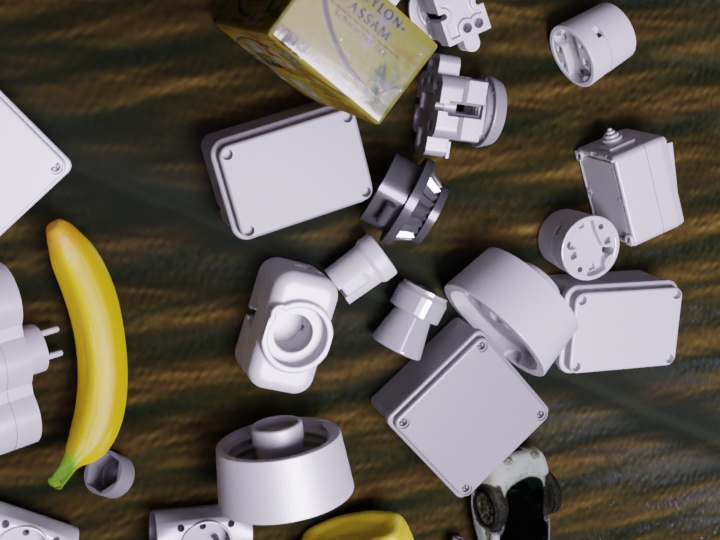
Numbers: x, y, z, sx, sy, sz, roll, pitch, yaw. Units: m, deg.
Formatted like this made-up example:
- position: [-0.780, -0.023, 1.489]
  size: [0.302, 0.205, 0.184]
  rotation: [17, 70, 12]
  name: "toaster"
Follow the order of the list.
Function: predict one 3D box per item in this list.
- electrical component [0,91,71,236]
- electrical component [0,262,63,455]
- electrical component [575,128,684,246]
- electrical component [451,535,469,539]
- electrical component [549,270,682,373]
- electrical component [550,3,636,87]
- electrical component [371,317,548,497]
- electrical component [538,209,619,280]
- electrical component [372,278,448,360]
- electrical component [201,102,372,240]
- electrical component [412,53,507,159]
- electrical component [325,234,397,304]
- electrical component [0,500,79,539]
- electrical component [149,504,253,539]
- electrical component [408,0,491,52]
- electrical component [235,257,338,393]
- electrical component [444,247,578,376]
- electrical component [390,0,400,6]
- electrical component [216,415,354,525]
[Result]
- position: [-0.274, -0.075, 0.730]
  size: [0.109, 0.056, 0.108]
  rotation: [-44, 114, -4]
  name: "electrical component"
- position: [-0.250, 0.061, 0.779]
  size: [0.074, 0.052, 0.138]
  rotation: [-18, 111, -39]
  name: "electrical component"
- position: [0.230, -0.079, 0.912]
  size: [0.061, 0.062, 0.096]
  rotation: [-24, 111, -13]
  name: "electrical component"
- position: [0.082, 0.269, 0.960]
  size: [0.048, 0.048, 0.062]
  rotation: [16, 91, -23]
  name: "electrical component"
- position: [0.218, 0.045, 0.943]
  size: [0.113, 0.057, 0.078]
  rotation: [-3, 105, -20]
  name: "electrical component"
- position: [0.190, -0.184, 0.874]
  size: [0.047, 0.055, 0.055]
  rotation: [-32, 112, -13]
  name: "electrical component"
- position: [0.085, 0.116, 0.913]
  size: [0.109, 0.056, 0.108]
  rotation: [-44, 114, -5]
  name: "electrical component"
- position: [0.185, -0.024, 0.917]
  size: [0.055, 0.047, 0.055]
  rotation: [-5, 106, -19]
  name: "electrical component"
- position: [0.042, 0.040, 0.883]
  size: [0.045, 0.045, 0.055]
  rotation: [26, 94, -24]
  name: "electrical component"
- position: [-0.054, -0.077, 0.810]
  size: [0.113, 0.057, 0.078]
  rotation: [-19, 110, -15]
  name: "electrical component"
- position: [0.079, -0.127, 0.847]
  size: [0.057, 0.058, 0.078]
  rotation: [5, 102, -18]
  name: "electrical component"
- position: [0.000, 0.000, 0.861]
  size: [0.046, 0.040, 0.040]
  rotation: [-36, 113, -2]
  name: "electrical component"
- position: [-0.267, 0.220, 0.818]
  size: [0.077, 0.044, 0.079]
  rotation: [27, 94, -24]
  name: "electrical component"
- position: [-0.130, 0.229, 0.871]
  size: [0.077, 0.044, 0.079]
  rotation: [-1, 104, -20]
  name: "electrical component"
- position: [0.066, -0.200, 0.823]
  size: [0.048, 0.055, 0.066]
  rotation: [-27, 111, -12]
  name: "electrical component"
- position: [-0.057, 0.044, 0.840]
  size: [0.054, 0.059, 0.095]
  rotation: [14, 99, -23]
  name: "electrical component"
- position: [0.129, 0.028, 0.881]
  size: [0.060, 0.108, 0.108]
  rotation: [-46, 114, -10]
  name: "electrical component"
- position: [0.023, -0.273, 0.784]
  size: [0.089, 0.062, 0.150]
  rotation: [36, 90, -24]
  name: "electrical component"
- position: [-0.062, 0.148, 0.843]
  size: [0.108, 0.108, 0.060]
  rotation: [-11, 102, -17]
  name: "electrical component"
